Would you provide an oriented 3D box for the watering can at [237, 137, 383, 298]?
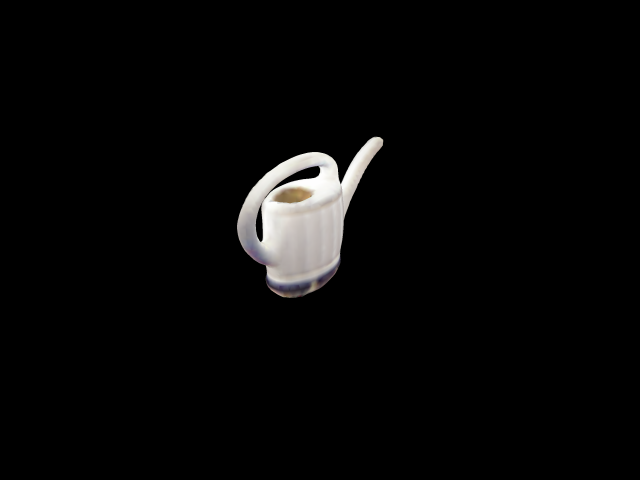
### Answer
[{"bbox_3d":[0.003,-0.043,0.850,0.105,0.220,0.352,20,33,35],"label":"watering can"}]
